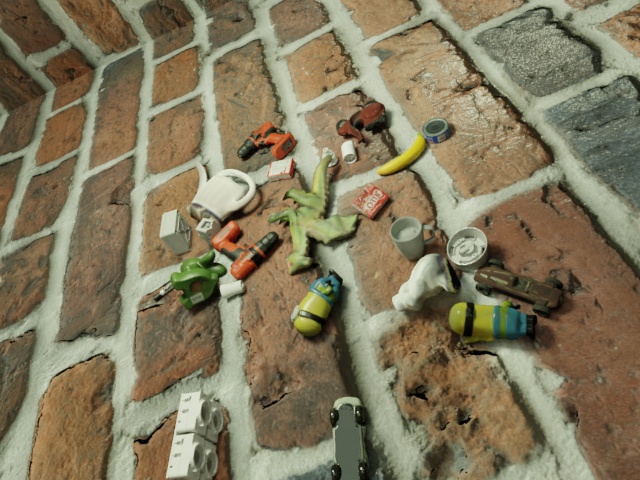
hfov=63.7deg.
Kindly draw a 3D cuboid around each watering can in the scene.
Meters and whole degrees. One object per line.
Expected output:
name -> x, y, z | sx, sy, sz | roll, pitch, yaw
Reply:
watering can -> -0.370, -0.160, 1.766 | 0.350, 0.102, 0.227 | 21, 64, 36

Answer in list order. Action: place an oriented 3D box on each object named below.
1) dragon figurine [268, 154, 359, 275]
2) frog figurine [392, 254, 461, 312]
dragon figurine -> 0.005, -0.078, 1.542 | 0.244, 0.120, 0.416 | 28, 69, 21
frog figurine -> 0.244, 0.103, 1.242 | 0.158, 0.121, 0.139 | -19, 13, 23
